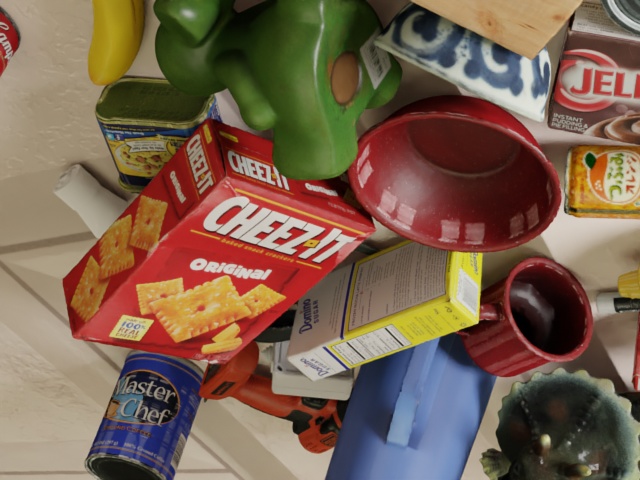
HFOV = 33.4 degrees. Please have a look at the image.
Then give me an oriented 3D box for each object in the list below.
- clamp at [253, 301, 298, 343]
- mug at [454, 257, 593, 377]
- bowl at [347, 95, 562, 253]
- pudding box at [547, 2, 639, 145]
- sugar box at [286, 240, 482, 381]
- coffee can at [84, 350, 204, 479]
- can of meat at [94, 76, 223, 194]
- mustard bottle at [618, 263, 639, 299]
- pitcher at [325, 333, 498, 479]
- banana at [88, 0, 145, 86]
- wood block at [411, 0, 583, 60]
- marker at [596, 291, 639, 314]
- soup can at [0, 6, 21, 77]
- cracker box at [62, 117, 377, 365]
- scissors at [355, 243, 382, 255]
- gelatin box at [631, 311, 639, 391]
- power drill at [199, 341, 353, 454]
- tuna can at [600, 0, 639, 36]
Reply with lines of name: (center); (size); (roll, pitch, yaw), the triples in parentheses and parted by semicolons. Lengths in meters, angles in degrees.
clamp: (-0.080, 0.062, 1.027); (0.209, 0.036, 0.165); (20, 128, -27)
mug: (0.165, 0.072, 0.927); (0.117, 0.093, 0.082); (2, 158, -28)
bowl: (0.104, -0.059, 0.811); (0.162, 0.055, 0.162); (11, 145, 8)
pudding box: (0.215, -0.107, 0.713); (0.113, 0.039, 0.090); (11, 145, 10)
sugar box: (0.056, 0.055, 0.931); (0.177, 0.093, 0.048); (-26, 125, 34)
coffee can: (-0.199, 0.211, 1.234); (0.103, 0.140, 0.103); (11, 145, 8)
can of meat: (-0.126, -0.084, 0.873); (0.102, 0.057, 0.084); (5, 141, 15)
mustard bottle: (0.328, 0.025, 0.830); (0.192, 0.058, 0.096); (-9, 138, 32)
pitcher: (0.080, 0.173, 0.976); (0.145, 0.242, 0.149); (-20, 124, 42)
banana: (-0.159, -0.182, 0.775); (0.070, 0.037, 0.198); (24, 147, 23)
wood block: (0.059, -0.201, 0.605); (0.206, 0.090, 0.090); (24, 144, -9)
marker: (0.298, 0.050, 0.910); (0.121, 0.020, 0.020); (-6, 139, 29)
soup can: (-0.285, -0.134, 0.832); (0.068, 0.102, 0.068); (11, 144, 8)
cracker box: (-0.085, 0.013, 0.879); (0.163, 0.072, 0.214); (17, 132, -41)
scissors: (-0.006, 0.001, 0.975); (0.201, 0.016, 0.096); (29, 145, -16)
gelatin box: (0.317, 0.097, 0.919); (0.089, 0.073, 0.030); (5, 142, 18)
power drill: (-0.026, 0.168, 1.174); (0.187, 0.057, 0.185); (28, 143, -15)
tuna can: (0.211, -0.162, 0.643); (0.086, 0.033, 0.086); (11, 145, 8)
